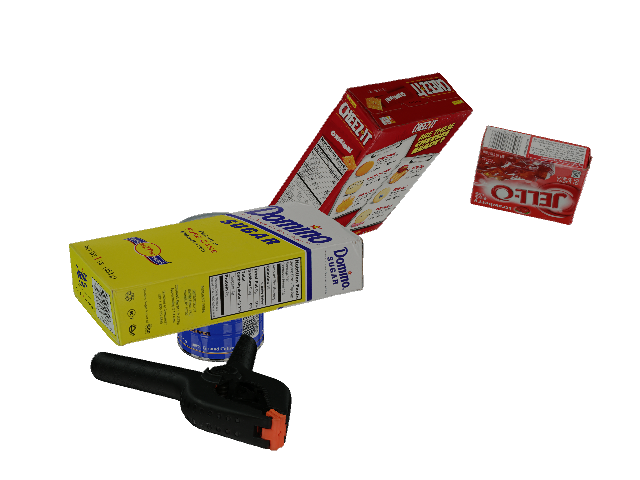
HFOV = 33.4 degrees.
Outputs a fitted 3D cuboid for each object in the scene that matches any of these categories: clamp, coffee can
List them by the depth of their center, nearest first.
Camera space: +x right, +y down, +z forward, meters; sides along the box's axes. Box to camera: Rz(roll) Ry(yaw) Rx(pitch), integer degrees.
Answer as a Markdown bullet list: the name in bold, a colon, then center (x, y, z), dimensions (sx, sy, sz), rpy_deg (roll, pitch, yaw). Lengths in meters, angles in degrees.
- **clamp**: center (-0.081, 0.126, 0.929), dimensions (0.164, 0.036, 0.210), rpy_deg (-8, 18, -39)
- **coffee can**: center (-0.115, 0.052, 1.216), dimensions (0.103, 0.140, 0.103), rpy_deg (1, 26, -1)

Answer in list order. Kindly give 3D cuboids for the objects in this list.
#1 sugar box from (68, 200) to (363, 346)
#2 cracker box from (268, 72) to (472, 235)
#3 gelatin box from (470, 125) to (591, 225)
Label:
- **sugar box**: center (-0.069, 0.017, 0.715), dimensions (0.176, 0.048, 0.093), rpy_deg (-15, 26, -25)
- **cracker box**: center (0.048, -0.085, 1.197), dimensions (0.163, 0.072, 0.214), rpy_deg (-18, -27, -45)
- **gelatin box**: center (0.175, -0.053, 0.892), dimensions (0.089, 0.030, 0.073), rpy_deg (14, -36, 10)
